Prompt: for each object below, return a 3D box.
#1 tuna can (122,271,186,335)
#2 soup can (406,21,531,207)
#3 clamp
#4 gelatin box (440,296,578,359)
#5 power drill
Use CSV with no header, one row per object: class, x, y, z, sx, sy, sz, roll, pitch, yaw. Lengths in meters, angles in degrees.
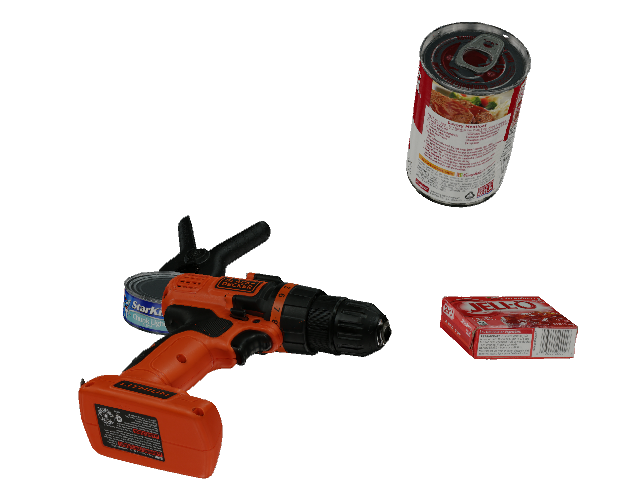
tuna can,-0.137,0.057,0.976,0.086,0.034,0.086,7,15,-2
soup can,0.093,-0.079,0.687,0.068,0.068,0.102,0,-41,-2
clamp,-0.130,0.025,1.241,0.120,0.039,0.171,-6,37,19
gelatin box,0.149,0.068,0.855,0.089,0.030,0.073,1,16,-14
power drill,-0.063,0.087,0.748,0.185,0.057,0.187,5,27,26
